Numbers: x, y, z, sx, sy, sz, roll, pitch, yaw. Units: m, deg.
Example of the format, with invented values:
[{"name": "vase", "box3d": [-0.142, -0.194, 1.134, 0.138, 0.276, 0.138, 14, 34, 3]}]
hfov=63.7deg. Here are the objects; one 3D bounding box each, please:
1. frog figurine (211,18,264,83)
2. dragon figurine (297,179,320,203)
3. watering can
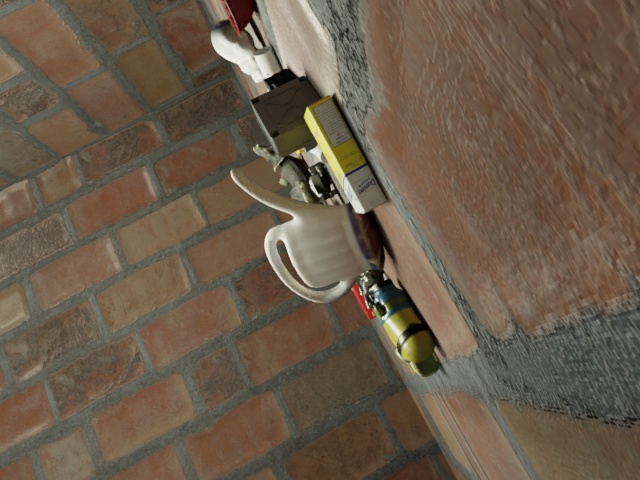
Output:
[{"name": "frog figurine", "box3d": [-0.193, -0.456, 1.249, 0.138, 0.124, 0.157, 20, 129, 57]}, {"name": "dragon figurine", "box3d": [0.004, -0.070, 1.382, 0.418, 0.122, 0.237, 54, 171, 48]}, {"name": "watering can", "box3d": [-0.009, -0.017, 0.971, 0.106, 0.223, 0.341, -89, -24, -56]}]
